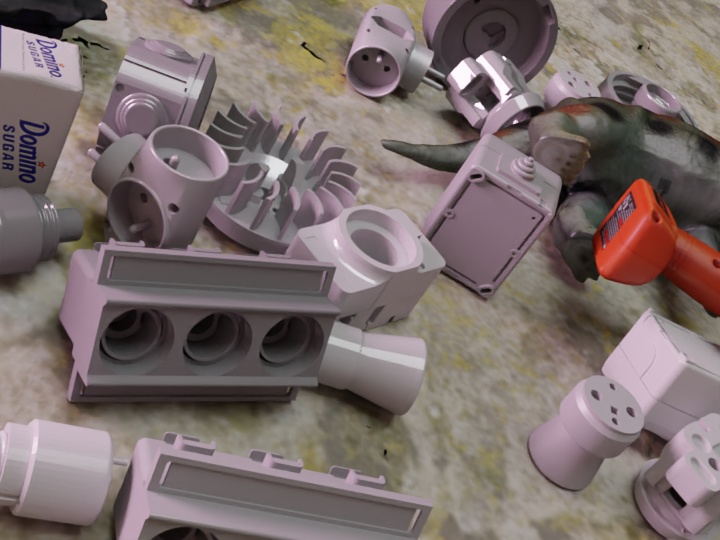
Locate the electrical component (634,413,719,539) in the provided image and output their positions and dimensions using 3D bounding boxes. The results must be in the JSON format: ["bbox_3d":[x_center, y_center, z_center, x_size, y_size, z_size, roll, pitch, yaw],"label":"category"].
[{"bbox_3d":[0.200,0.126,0.635,0.078,0.057,0.058,-12,56,-44],"label":"electrical component"}]

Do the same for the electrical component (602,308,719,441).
[{"bbox_3d":[0.212,0.079,0.690,0.096,0.061,0.061,24,23,-22],"label":"electrical component"}]

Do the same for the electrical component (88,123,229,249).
[{"bbox_3d":[-0.117,-0.046,0.575,0.079,0.077,0.044,43,37,13],"label":"electrical component"}]

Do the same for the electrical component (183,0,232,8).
[{"bbox_3d":[-0.102,-0.243,0.820,0.061,0.061,0.096,45,38,14],"label":"electrical component"}]

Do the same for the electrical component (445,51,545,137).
[{"bbox_3d":[0.110,-0.132,0.855,0.078,0.058,0.057,8,43,-57],"label":"electrical component"}]

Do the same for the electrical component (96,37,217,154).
[{"bbox_3d":[-0.118,-0.094,0.628,0.051,0.080,0.080,20,39,-9],"label":"electrical component"}]

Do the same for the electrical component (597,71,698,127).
[{"bbox_3d":[0.252,-0.132,0.959,0.108,0.060,0.108,20,39,-17],"label":"electrical component"}]

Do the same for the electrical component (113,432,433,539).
[{"bbox_3d":[-0.042,0.114,0.462,0.121,0.078,0.063,16,18,-22],"label":"electrical component"}]

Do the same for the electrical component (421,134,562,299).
[{"bbox_3d":[0.088,-0.042,0.707,0.062,0.096,0.061,31,36,-3],"label":"electrical component"}]

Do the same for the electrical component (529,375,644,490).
[{"bbox_3d":[0.131,0.094,0.621,0.045,0.055,0.045,21,39,-17],"label":"electrical component"}]

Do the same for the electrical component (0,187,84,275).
[{"bbox_3d":[-0.169,-0.020,0.536,0.062,0.043,0.043,-9,54,-44],"label":"electrical component"}]

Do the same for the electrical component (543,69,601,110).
[{"bbox_3d":[0.170,-0.135,0.907,0.045,0.055,0.045,20,39,-17],"label":"electrical component"}]

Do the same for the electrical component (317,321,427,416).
[{"bbox_3d":[-0.001,0.050,0.585,0.065,0.044,0.044,18,39,-12],"label":"electrical component"}]

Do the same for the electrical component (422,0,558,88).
[{"bbox_3d":[0.104,-0.205,0.897,0.108,0.108,0.060,13,35,-25],"label":"electrical component"}]

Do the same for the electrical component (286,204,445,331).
[{"bbox_3d":[0.000,0.000,0.628,0.089,0.055,0.050,-15,58,-45],"label":"electrical component"}]

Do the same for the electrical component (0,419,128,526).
[{"bbox_3d":[-0.139,0.082,0.446,0.078,0.040,0.040,15,40,-24],"label":"electrical component"}]

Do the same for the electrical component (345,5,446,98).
[{"bbox_3d":[0.032,-0.165,0.847,0.079,0.043,0.077,26,37,-9],"label":"electrical component"}]

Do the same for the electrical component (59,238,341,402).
[{"bbox_3d":[-0.081,0.023,0.534,0.121,0.078,0.063,4,23,-33],"label":"electrical component"}]
